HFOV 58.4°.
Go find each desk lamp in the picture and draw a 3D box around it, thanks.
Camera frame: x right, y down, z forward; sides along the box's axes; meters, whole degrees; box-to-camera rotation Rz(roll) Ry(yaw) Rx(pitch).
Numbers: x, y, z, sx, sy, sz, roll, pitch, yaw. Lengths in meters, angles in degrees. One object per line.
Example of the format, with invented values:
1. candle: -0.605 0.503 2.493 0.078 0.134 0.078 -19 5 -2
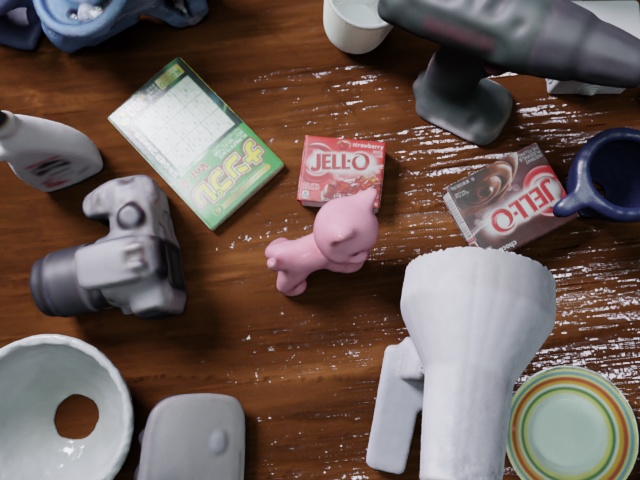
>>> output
1. desk lamp: 0.114 0.121 0.488 0.118 0.213 0.203 10 80 4

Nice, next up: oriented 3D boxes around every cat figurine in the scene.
1. cat figurine: 0.005 0.002 0.560 0.128 0.118 0.067 -24 80 -3

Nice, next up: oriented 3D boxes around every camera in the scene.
1. camera: -0.216 0.017 0.571 0.137 0.101 0.143 -13 80 -1

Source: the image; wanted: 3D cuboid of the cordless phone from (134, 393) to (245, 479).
1. cordless phone: -0.124 0.211 0.492 0.094 0.185 0.147 -1 80 2

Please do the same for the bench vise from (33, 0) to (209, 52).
1. bench vise: -0.211 -0.289 0.564 0.207 0.220 0.121 -37 81 -5

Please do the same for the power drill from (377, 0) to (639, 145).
1. power drill: 0.161 -0.168 0.539 0.229 0.208 0.076 27 82 6

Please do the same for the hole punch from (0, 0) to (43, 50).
1. hole punch: -0.362 -0.283 0.632 0.108 0.091 0.101 19 81 5

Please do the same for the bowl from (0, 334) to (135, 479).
1. bowl: -0.254 0.176 0.558 0.167 0.075 0.167 0 80 1

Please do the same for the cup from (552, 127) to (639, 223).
1. cup: 0.274 -0.048 0.573 0.118 0.095 0.091 -30 81 -4

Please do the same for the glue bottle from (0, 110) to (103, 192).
1. glue bottle: -0.279 -0.093 0.555 0.078 0.173 0.037 -27 80 -3
